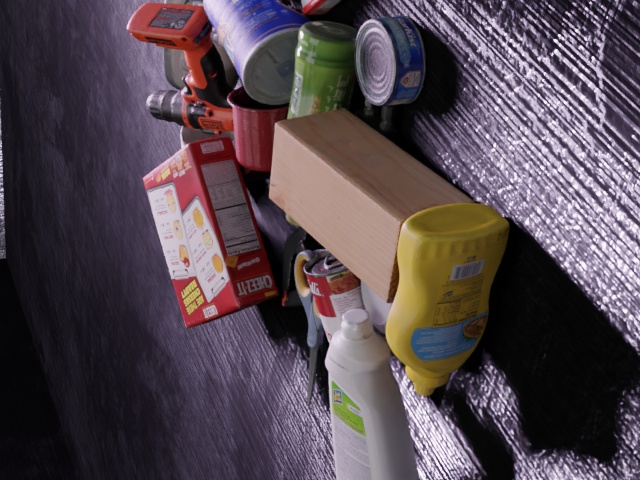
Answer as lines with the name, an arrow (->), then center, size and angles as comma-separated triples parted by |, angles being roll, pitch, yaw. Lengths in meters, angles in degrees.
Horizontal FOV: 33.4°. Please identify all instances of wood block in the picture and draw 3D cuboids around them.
wood block -> 0.044, -0.039, 1.026 | 0.206, 0.090, 0.091 | 42, 137, 43

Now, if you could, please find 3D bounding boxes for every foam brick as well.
foam brick -> -0.079, -0.108, 1.355 | 0.078, 0.052, 0.051 | 150, 109, -66

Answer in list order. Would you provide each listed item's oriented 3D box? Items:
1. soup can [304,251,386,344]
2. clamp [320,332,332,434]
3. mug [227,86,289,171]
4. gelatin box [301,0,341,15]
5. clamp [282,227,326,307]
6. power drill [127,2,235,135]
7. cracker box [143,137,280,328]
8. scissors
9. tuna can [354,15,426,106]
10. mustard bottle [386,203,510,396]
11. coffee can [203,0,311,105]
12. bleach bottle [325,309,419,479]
soup can -> 0.030, 0.065, 1.134 | 0.069, 0.068, 0.102 | 24, 136, 62
clamp -> 0.027, 0.155, 1.236 | 0.120, 0.039, 0.171 | -45, 53, 54
mug -> -0.060, -0.138, 1.272 | 0.117, 0.093, 0.081 | -82, -8, -61
gelatin box -> 0.002, -0.293, 1.133 | 0.073, 0.030, 0.089 | 162, 100, -66
clamp -> -0.008, 0.002, 1.258 | 0.210, 0.036, 0.164 | -59, 44, 50
power drill -> -0.169, -0.212, 1.345 | 0.185, 0.057, 0.187 | 9, 147, 27
cracker box -> -0.143, -0.008, 1.377 | 0.164, 0.071, 0.214 | -24, 82, 57
scissors -> -0.013, 0.096, 1.241 | 0.096, 0.016, 0.202 | 53, 141, 38
tuna can -> 0.067, -0.173, 1.030 | 0.086, 0.033, 0.086 | -10, 90, 66
mustard bottle -> 0.107, 0.062, 0.953 | 0.058, 0.096, 0.192 | 47, 140, 46
coffee can -> -0.062, -0.237, 1.205 | 0.103, 0.102, 0.140 | 107, 145, -45
bleach bottle -> 0.054, 0.189, 1.098 | 0.103, 0.068, 0.251 | 24, 130, 46
